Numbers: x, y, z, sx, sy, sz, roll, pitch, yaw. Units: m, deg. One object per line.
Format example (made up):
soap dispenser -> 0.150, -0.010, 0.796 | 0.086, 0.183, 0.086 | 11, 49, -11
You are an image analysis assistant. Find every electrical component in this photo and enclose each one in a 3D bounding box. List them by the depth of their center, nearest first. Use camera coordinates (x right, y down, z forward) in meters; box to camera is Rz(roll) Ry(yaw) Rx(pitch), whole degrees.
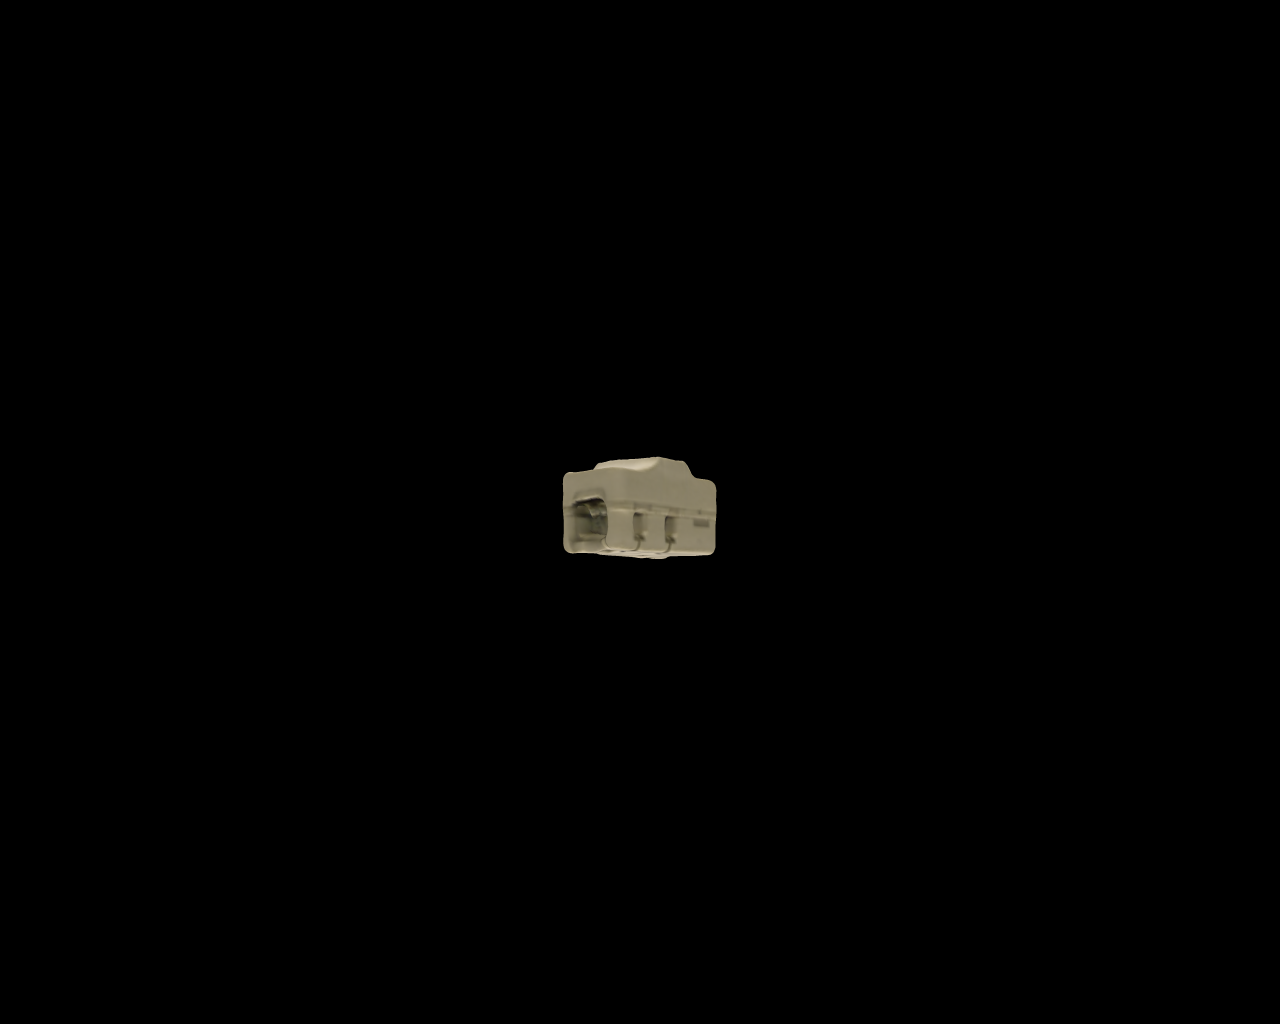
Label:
electrical component -> 0.001, -0.003, 0.650 | 0.050, 0.055, 0.089 | -6, -9, 43
